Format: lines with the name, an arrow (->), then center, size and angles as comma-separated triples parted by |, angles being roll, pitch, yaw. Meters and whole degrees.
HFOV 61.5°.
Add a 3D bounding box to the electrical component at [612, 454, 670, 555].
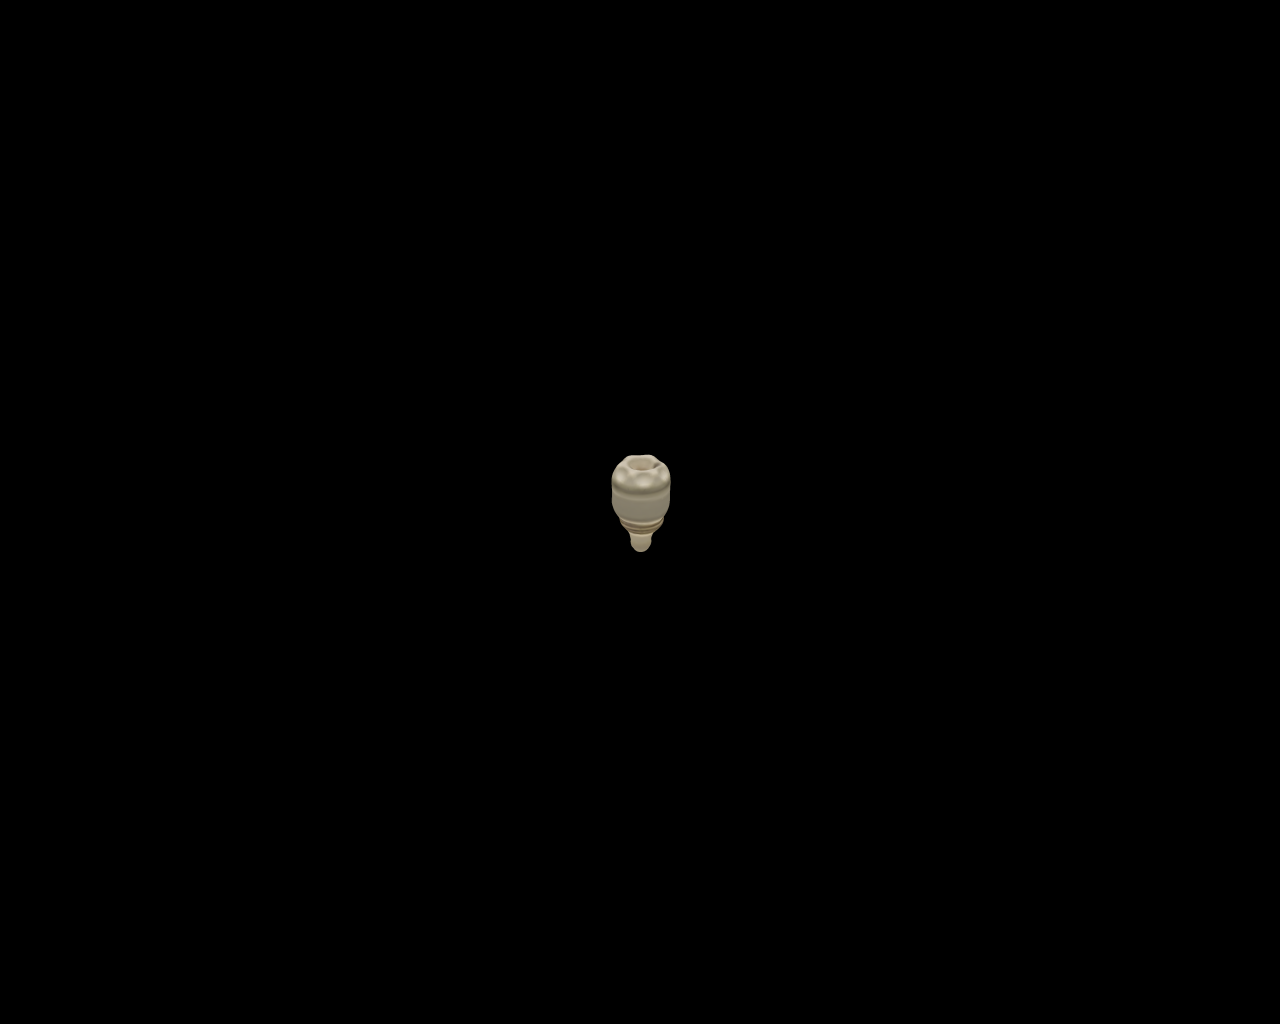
electrical component -> 0.001, -0.003, 0.650 | 0.035, 0.061, 0.035 | 0, 29, 0
